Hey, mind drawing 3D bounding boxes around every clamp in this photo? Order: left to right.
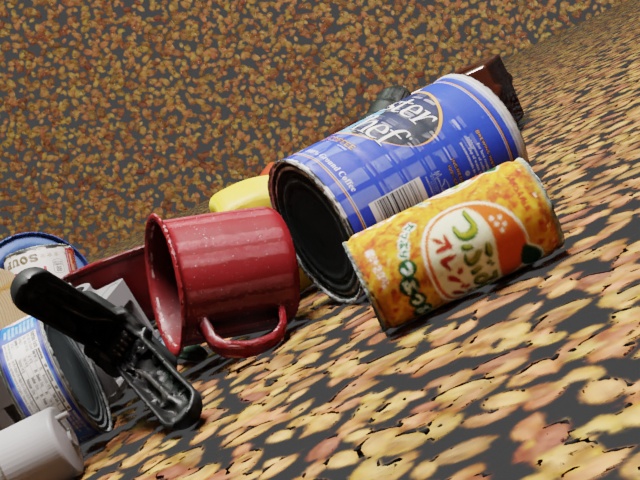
[{"bbox_3d":[-0.111,0.066,0.624,0.039,0.120,0.171,-45,-6,-3],"label":"clamp"}]

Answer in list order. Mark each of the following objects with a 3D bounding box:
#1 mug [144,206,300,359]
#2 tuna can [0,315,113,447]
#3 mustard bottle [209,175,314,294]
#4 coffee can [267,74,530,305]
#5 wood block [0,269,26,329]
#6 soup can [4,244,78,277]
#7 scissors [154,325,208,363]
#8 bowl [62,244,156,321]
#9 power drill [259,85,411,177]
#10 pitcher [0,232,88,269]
[{"bbox_3d":[-0.059,0.030,0.687,0.081,0.093,0.117,-9,40,-20],"label":"mug"},{"bbox_3d":[-0.159,0.084,0.640,0.033,0.086,0.086,-28,7,-2],"label":"tuna can"},{"bbox_3d":[0.020,-0.028,0.790,0.191,0.096,0.058,-26,31,-10],"label":"mustard bottle"},{"bbox_3d":[0.052,-0.035,0.700,0.140,0.103,0.103,-29,8,-22],"label":"coffee can"},{"bbox_3d":[-0.372,0.103,0.955,0.206,0.090,0.090,-25,-16,9],"label":"wood block"},{"bbox_3d":[-0.259,0.061,1.020,0.068,0.102,0.068,-14,-10,-3],"label":"soup can"},{"bbox_3d":[-0.124,0.086,0.783,0.096,0.016,0.202,-27,7,-2],"label":"scissors"},{"bbox_3d":[-0.121,0.031,0.848,0.162,0.055,0.162,-18,-1,-1],"label":"bowl"},{"bbox_3d":[0.004,-0.065,1.065,0.188,0.057,0.184,-22,30,51],"label":"power drill"},{"bbox_3d":[-0.338,0.085,1.158,0.243,0.149,0.144,-22,23,50],"label":"pitcher"}]
